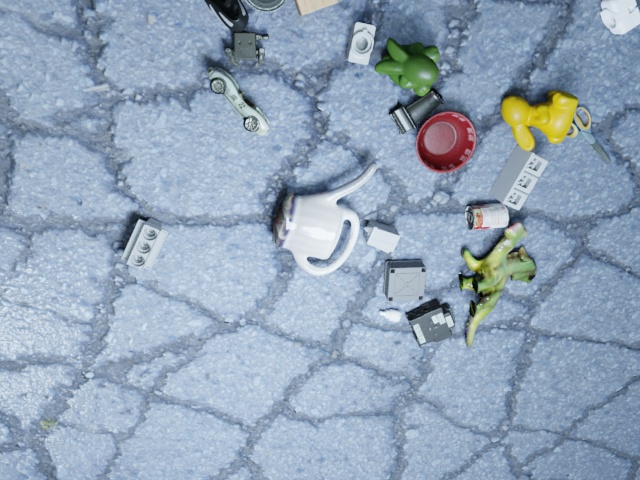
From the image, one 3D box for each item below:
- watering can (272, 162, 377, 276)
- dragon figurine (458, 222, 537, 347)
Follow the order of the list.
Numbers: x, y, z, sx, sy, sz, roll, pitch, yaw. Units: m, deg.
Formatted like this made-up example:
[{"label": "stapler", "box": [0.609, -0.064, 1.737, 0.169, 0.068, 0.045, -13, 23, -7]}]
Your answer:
[{"label": "watering can", "box": [0.004, -0.068, 1.345, 0.224, 0.106, 0.342, 15, 109, -11]}, {"label": "dragon figurine", "box": [0.528, 0.124, 1.494, 0.243, 0.124, 0.401, -13, 122, -11]}]
